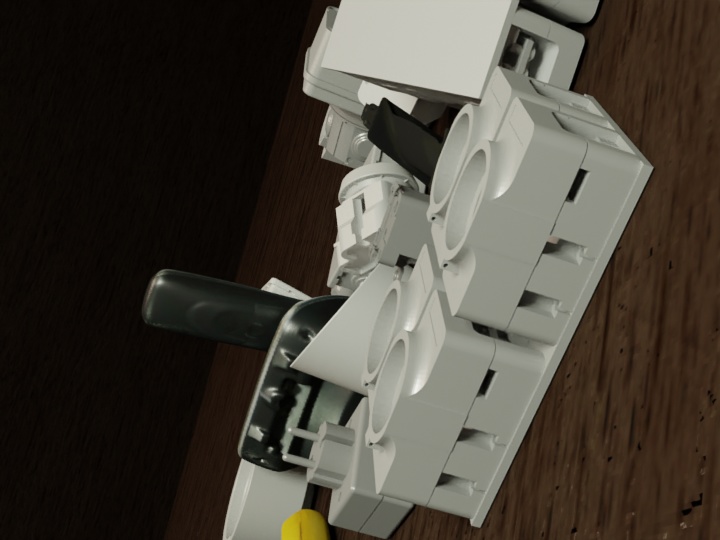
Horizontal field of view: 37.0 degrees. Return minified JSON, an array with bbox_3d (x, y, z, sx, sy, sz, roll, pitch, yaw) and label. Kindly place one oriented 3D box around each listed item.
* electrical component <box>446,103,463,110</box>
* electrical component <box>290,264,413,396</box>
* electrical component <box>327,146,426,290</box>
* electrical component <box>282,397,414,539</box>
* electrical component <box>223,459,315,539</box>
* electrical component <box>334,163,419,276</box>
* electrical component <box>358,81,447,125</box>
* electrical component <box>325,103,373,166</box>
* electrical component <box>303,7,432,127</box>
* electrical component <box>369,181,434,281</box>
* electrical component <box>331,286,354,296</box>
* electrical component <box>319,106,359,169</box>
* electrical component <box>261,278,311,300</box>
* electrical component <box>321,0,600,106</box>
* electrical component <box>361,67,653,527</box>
[{"bbox_3d":[0.074,-0.141,0.716,0.055,0.048,0.066,122,165,-82],"label":"electrical component"},{"bbox_3d":[0.004,0.036,0.727,0.099,0.064,0.099,-63,2,4],"label":"electrical component"},{"bbox_3d":[0.015,-0.036,0.851,0.099,0.048,0.099,121,163,-56],"label":"electrical component"},{"bbox_3d":[-0.008,0.113,0.642,0.047,0.077,0.065,118,166,-47],"label":"electrical component"},{"bbox_3d":[-0.073,0.192,0.924,0.108,0.060,0.108,-163,90,-80],"label":"electrical component"},{"bbox_3d":[0.015,-0.038,0.757,0.078,0.058,0.057,-30,56,38],"label":"electrical component"},{"bbox_3d":[0.046,-0.152,0.799,0.056,0.050,0.089,-28,-22,-36],"label":"electrical component"},{"bbox_3d":[0.008,-0.130,0.965,0.080,0.080,0.051,-88,12,-56],"label":"electrical component"},{"bbox_3d":[0.012,-0.165,0.900,0.078,0.113,0.057,-91,23,-61],"label":"electrical component"},{"bbox_3d":[0.042,-0.019,0.626,0.042,0.064,0.081,-108,37,-73],"label":"electrical component"},{"bbox_3d":[0.000,0.000,0.920,0.035,0.035,0.061,-108,39,-74],"label":"electrical component"},{"bbox_3d":[0.006,-0.192,1.131,0.089,0.062,0.150,132,153,-68],"label":"electrical component"},{"bbox_3d":[-0.057,0.054,0.964,0.048,0.100,0.100,-63,7,-14],"label":"electrical component"},{"bbox_3d":[0.058,-0.151,0.621,0.186,0.060,0.105,29,102,59],"label":"electrical component"},{"bbox_3d":[0.056,0.009,0.506,0.105,0.060,0.186,-95,23,-65],"label":"electrical component"}]
